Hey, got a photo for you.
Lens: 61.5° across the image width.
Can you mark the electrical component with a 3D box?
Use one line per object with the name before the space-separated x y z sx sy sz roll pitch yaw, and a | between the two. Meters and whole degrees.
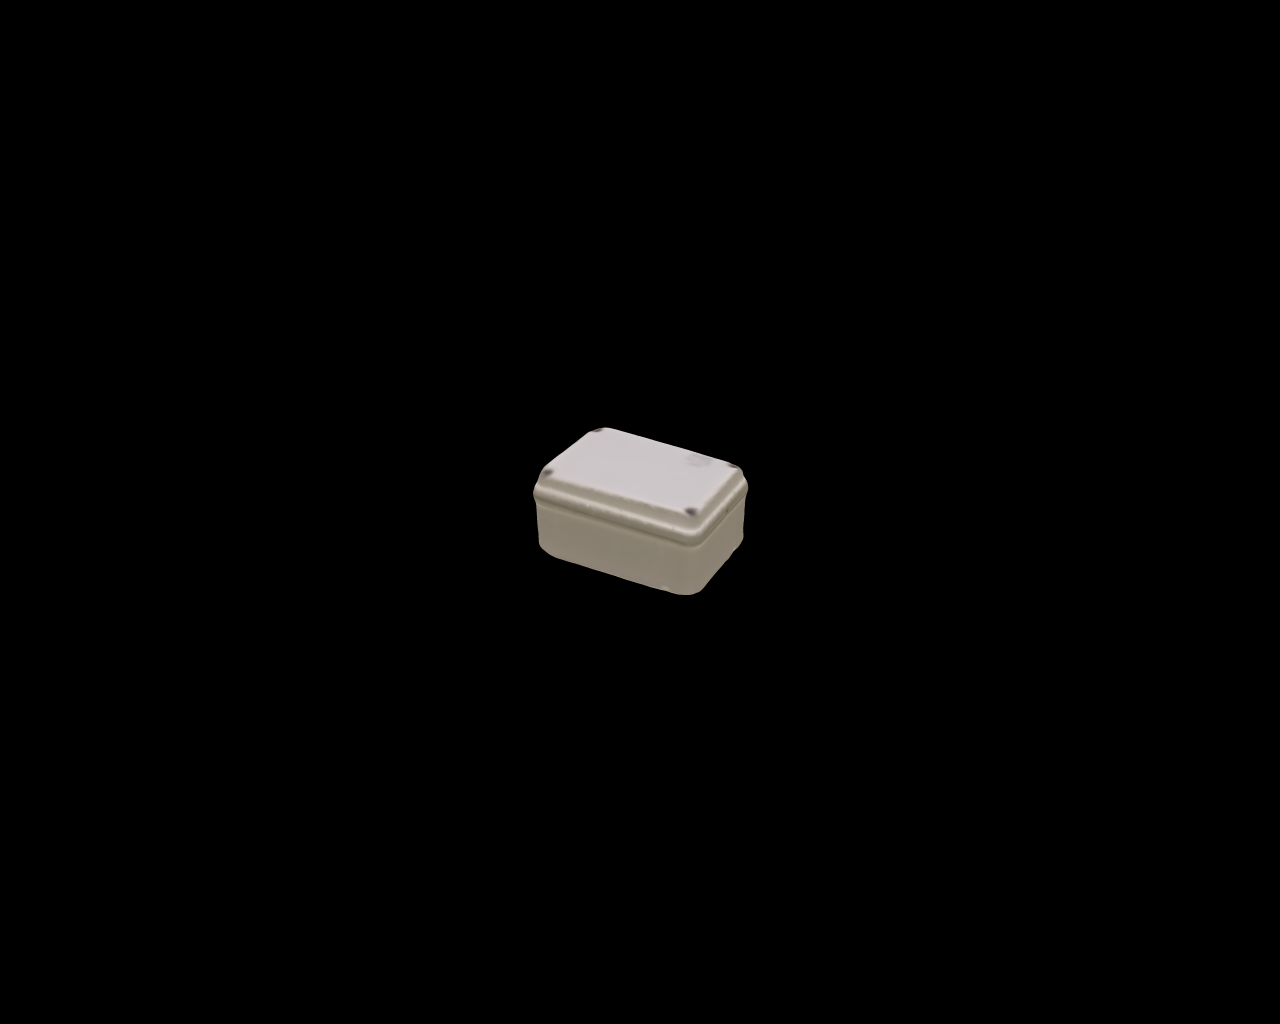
electrical component | 0.001 -0.003 0.650 0.113 0.057 0.078 17 36 24
